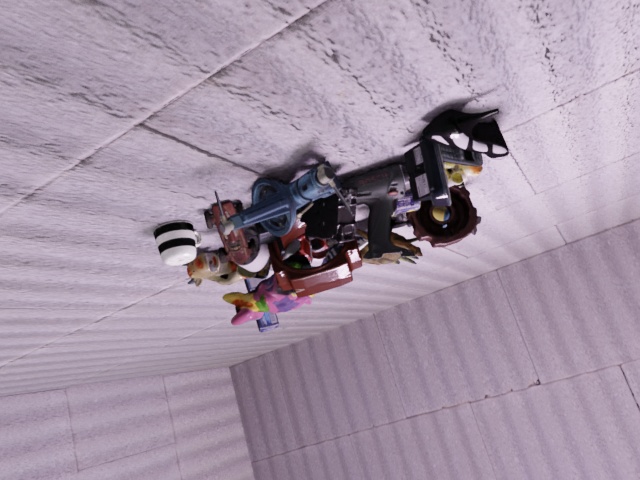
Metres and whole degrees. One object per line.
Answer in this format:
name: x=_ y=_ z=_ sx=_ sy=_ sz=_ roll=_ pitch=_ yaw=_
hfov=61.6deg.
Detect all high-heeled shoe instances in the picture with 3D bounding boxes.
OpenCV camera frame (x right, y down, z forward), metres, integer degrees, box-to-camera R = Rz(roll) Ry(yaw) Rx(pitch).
high-heeled shoe: x=0.295 y=-0.195 z=1.081 sx=0.145 sy=0.086 sz=0.248 roll=-18 pitch=159 yaw=15

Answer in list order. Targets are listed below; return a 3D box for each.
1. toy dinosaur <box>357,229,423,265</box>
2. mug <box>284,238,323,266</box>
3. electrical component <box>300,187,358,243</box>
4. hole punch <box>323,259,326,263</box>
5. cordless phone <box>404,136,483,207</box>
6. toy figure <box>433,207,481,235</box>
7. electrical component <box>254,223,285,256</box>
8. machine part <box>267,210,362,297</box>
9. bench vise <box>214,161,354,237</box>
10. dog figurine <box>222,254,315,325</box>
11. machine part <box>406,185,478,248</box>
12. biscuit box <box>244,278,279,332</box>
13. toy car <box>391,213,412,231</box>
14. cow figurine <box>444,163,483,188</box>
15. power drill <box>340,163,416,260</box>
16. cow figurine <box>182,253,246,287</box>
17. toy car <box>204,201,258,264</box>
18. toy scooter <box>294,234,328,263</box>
toy dinosaur: x=0.156 y=0.024 z=1.499 sx=0.198 sy=0.105 sz=0.472 roll=10 pitch=179 yaw=-25
mug: x=-0.056 y=0.034 z=1.498 sx=0.107 sy=0.081 sz=0.109 roll=3 pitch=165 yaw=-23
electrical component: x=0.014 y=-0.059 z=1.137 sx=0.058 sy=0.114 sz=0.134 roll=-7 pitch=-168 yaw=-44
hole punch: x=-0.020 y=0.084 z=1.628 sx=0.142 sy=0.116 sz=0.092 roll=-21 pitch=155 yaw=13
cordless phone: x=0.274 y=-0.140 z=1.108 sx=0.184 sy=0.146 sz=0.089 roll=-1 pitch=164 yaw=-33
toy figure: x=0.335 y=-0.064 z=1.443 sx=0.180 sy=0.082 sz=0.089 roll=16 pitch=154 yaw=29
electrical component: x=-0.115 y=-0.018 z=1.182 sx=0.048 sy=0.119 sz=0.075 roll=-14 pitch=166 yaw=-9
machine part: x=-0.015 y=0.018 z=1.238 sx=0.201 sy=0.201 sz=0.087 roll=-18 pitch=141 yaw=3
bench vise: x=-0.078 y=-0.068 z=1.021 sx=0.240 sy=0.128 sz=0.224 roll=-26 pitch=-169 yaw=-38
dog figurine: x=-0.128 y=0.132 z=1.333 sx=0.219 sy=0.108 sz=0.191 roll=-18 pitch=154 yaw=-18
machine part: x=0.306 y=-0.066 z=1.357 sx=0.179 sy=0.179 sz=0.056 roll=-17 pitch=166 yaw=-1
biscuit box: x=-0.175 y=0.164 z=1.564 sx=0.059 sy=0.202 sz=0.062 roll=-15 pitch=165 yaw=-13
toy car: x=0.198 y=-0.063 z=1.450 sx=0.074 sy=0.056 sz=0.201 roll=-15 pitch=168 yaw=18
cow figurine: x=0.287 y=-0.146 z=1.246 sx=0.167 sy=0.068 sz=0.098 roll=-9 pitch=168 yaw=-11
power drill: x=0.159 y=-0.061 z=1.158 sx=0.232 sy=0.207 sz=0.086 roll=-6 pitch=-177 yaw=4
cow figurine: x=-0.272 y=0.073 z=1.397 sx=0.127 sy=0.085 sz=0.194 roll=-25 pitch=164 yaw=5
toy car: x=-0.193 y=-0.010 z=1.181 sx=0.089 sy=0.053 sz=0.202 roll=-12 pitch=146 yaw=-4
toy scooter: x=-0.003 y=-0.004 z=1.386 sx=0.184 sy=0.075 sz=0.135 roll=-34 pitch=149 yaw=-3
